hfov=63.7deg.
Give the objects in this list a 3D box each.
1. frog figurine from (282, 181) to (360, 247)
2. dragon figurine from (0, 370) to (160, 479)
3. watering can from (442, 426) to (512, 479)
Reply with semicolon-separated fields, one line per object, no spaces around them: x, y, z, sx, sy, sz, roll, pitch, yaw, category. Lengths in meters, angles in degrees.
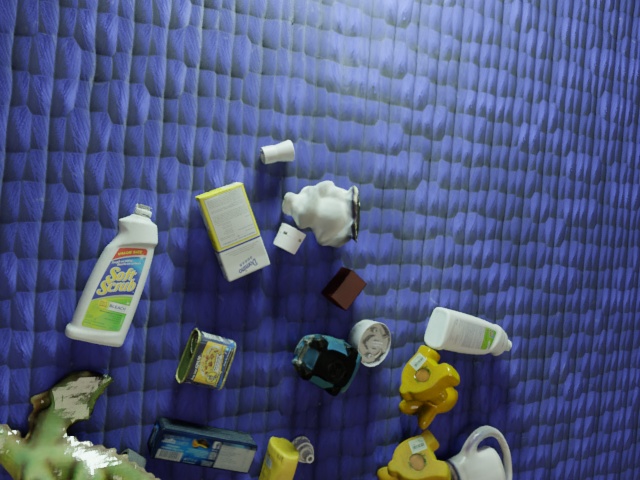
0.003;-0.054;1.082;0.159;0.124;0.136;1;104;10;frog figurine
-0.408;0.348;0.876;0.410;0.120;0.246;2;75;-19;dragon figurine
0.391;0.642;1.281;0.225;0.104;0.346;-6;95;-24;watering can
